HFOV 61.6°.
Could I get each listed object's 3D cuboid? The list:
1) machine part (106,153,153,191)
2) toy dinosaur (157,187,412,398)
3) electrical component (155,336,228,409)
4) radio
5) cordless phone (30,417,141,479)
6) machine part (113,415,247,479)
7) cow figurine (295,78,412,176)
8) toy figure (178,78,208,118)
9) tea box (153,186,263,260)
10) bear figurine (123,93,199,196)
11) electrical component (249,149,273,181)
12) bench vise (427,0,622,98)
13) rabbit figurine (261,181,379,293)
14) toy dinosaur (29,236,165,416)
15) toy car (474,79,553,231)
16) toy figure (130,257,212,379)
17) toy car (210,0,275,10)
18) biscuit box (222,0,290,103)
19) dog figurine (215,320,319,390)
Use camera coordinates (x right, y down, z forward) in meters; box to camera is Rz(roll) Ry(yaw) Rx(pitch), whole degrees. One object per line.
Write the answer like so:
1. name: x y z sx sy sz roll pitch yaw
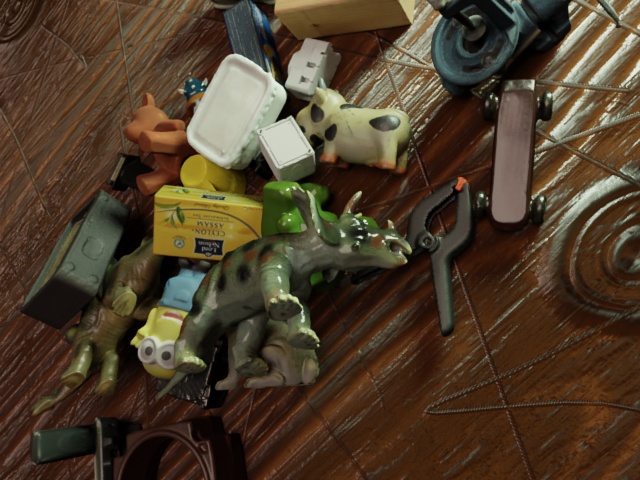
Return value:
1. machine part: -0.356 -0.122 1.035 0.139 0.039 0.084 18 79 31
2. toy dinosaur: -0.088 0.064 0.704 0.405 0.131 0.192 -26 43 28
3. electrical component: -0.208 0.200 0.874 0.134 0.058 0.115 10 81 28
4. radio: -0.410 0.026 0.921 0.131 0.073 0.230 -35 34 30
5. cordless phone: -0.374 0.358 0.850 0.089 0.184 0.146 -14 72 19
6. machine part: -0.216 0.382 0.820 0.201 0.087 0.201 -19 69 23
7. cow figurine: 0.046 -0.171 0.814 0.195 0.085 0.127 14 91 31
8. toy figure: -0.211 -0.230 0.973 0.154 0.064 0.057 64 146 28
9. tea box: -0.168 -0.024 0.837 0.170 0.068 0.098 4 109 -6
10. bear figurine: -0.301 -0.178 0.959 0.196 0.132 0.120 38 128 28
11. electrical component: -0.115 -0.164 0.914 0.119 0.047 0.075 39 97 29
12. bench vise: 0.220 -0.278 0.672 0.224 0.240 0.129 -27 71 37
13. rabbit figurine: -0.002 -0.002 0.777 0.170 0.121 0.159 15 91 32
14. toy dinosaur: -0.328 0.091 0.907 0.471 0.105 0.199 -52 39 -7
15. toy car: 0.256 -0.111 0.710 0.089 0.053 0.202 3 84 23
16. toy figure: -0.211 0.121 0.819 0.082 0.089 0.180 3 65 29
17. toy car: -0.130 -0.461 0.975 0.202 0.073 0.056 9 79 29
18. biscuit box: -0.112 -0.324 0.942 0.063 0.059 0.202 -23 70 22
19. dog figurine: -0.073 0.118 0.787 0.172 0.121 0.190 -9 73 25
